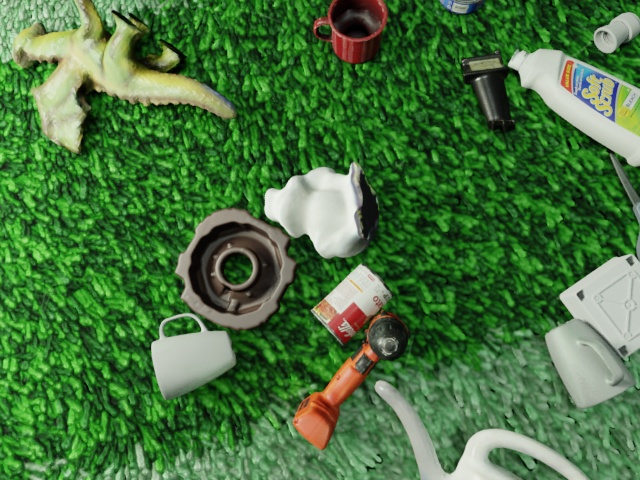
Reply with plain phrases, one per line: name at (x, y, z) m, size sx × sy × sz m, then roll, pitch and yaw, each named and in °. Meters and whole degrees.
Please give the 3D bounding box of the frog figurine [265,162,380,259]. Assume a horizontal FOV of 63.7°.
frog figurine at (0.002, -0.038, 0.764) m, size 0.159 × 0.123 × 0.137 m, roll -10°, pitch 89°, yaw 26°

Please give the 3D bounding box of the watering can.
watering can at (0.193, 0.342, 0.655) m, size 0.348 × 0.103 × 0.226 m, roll 26°, pitch 80°, yaw 7°

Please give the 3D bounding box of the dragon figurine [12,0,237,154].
dragon figurine at (-0.348, -0.247, 0.835) m, size 0.413 × 0.122 × 0.241 m, roll 42°, pitch 99°, yaw 12°
